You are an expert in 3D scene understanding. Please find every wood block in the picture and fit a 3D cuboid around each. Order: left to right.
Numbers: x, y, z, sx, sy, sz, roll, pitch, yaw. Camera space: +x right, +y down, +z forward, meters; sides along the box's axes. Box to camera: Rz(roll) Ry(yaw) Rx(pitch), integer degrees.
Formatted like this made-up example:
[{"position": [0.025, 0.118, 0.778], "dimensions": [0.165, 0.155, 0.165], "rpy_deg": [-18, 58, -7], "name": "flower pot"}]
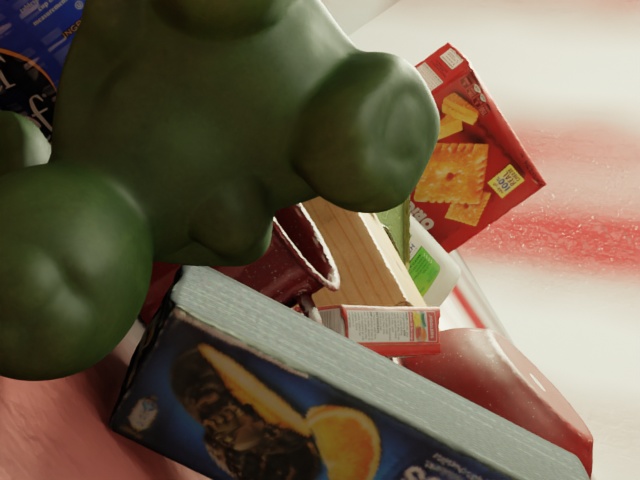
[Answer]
[{"position": [-0.005, 0.000, 0.758], "dimensions": [0.090, 0.090, 0.206], "rpy_deg": [45, 15, -56], "name": "wood block"}]

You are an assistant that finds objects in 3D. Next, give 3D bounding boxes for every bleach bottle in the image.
[{"position": [0.016, -0.015, 0.952], "dimensions": [0.250, 0.102, 0.068], "rpy_deg": [41, -2, -31], "name": "bleach bottle"}]

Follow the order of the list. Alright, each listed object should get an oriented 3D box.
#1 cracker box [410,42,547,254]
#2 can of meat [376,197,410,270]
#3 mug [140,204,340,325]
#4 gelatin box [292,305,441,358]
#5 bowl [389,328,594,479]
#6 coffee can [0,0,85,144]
[{"position": [0.088, -0.059, 1.032], "dimensions": [0.164, 0.214, 0.072], "rpy_deg": [51, 6, -33], "name": "cracker box"}, {"position": [0.022, -0.017, 0.855], "dimensions": [0.057, 0.084, 0.102], "rpy_deg": [4, 85, -56], "name": "can of meat"}, {"position": [-0.043, 0.017, 0.525], "dimensions": [0.117, 0.081, 0.093], "rpy_deg": [59, 10, 17], "name": "mug"}, {"position": [0.012, 0.053, 0.605], "dimensions": [0.073, 0.089, 0.030], "rpy_deg": [4, 80, -38], "name": "gelatin box"}, {"position": [0.116, 0.106, 0.655], "dimensions": [0.162, 0.055, 0.162], "rpy_deg": [44, 10, -10], "name": "bowl"}, {"position": [-0.109, -0.092, 0.487], "dimensions": [0.140, 0.103, 0.103], "rpy_deg": [52, 10, -28], "name": "coffee can"}]
